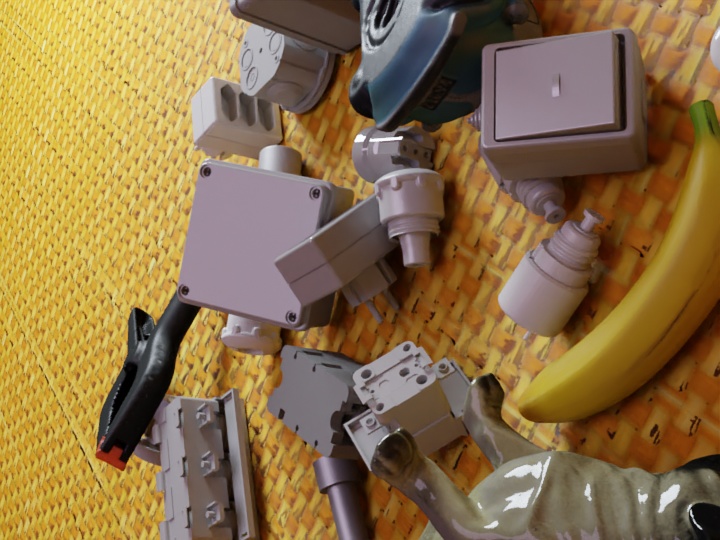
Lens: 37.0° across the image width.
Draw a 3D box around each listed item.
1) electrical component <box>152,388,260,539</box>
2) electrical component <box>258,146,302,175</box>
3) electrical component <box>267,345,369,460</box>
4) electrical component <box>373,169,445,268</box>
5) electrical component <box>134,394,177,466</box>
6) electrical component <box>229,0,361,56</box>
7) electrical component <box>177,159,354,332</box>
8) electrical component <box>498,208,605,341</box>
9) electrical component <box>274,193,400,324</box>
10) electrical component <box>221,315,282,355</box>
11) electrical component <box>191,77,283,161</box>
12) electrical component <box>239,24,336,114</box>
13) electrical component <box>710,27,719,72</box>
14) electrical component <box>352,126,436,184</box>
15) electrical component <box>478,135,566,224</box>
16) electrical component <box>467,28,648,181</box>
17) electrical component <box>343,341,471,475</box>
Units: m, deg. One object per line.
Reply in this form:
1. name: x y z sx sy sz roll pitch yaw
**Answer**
1. electrical component: -0.124 0.164 0.856 0.079 0.063 0.121 -39 51 42
2. electrical component: -0.065 -0.066 0.860 0.044 0.044 0.065 -25 56 50
3. electrical component: -0.014 0.090 0.728 0.089 0.056 0.050 26 102 54
4. electrical component: 0.035 -0.033 0.706 0.048 0.048 0.062 -19 73 51
5. electrical component: -0.170 0.141 0.947 0.066 0.048 0.055 18 88 55
6. electrical component: -0.039 -0.232 0.810 0.056 0.109 0.108 -18 66 49
7. electrical component: -0.070 -0.019 0.796 0.109 0.056 0.108 13 94 21
8. electrical component: 0.109 0.001 0.593 0.078 0.040 0.040 -60 39 24
9. electrical component: 0.000 0.000 0.728 0.047 0.083 0.075 -28 96 48
10. electrical component: -0.082 0.035 0.853 0.048 0.048 0.062 -15 62 52
11. electrical component: -0.115 -0.120 0.923 0.077 0.066 0.047 -36 53 46
12. electrical component: -0.059 -0.171 0.871 0.080 0.051 0.080 -21 64 51
13. electrical component: 0.205 -0.115 0.472 0.095 0.059 0.053 -56 40 29
14. electrical component: 0.024 -0.080 0.739 0.046 0.040 0.040 2 83 49
15. electrical component: 0.098 -0.058 0.625 0.040 0.040 0.078 -53 42 32
16. electrical component: 0.102 -0.087 0.574 0.096 0.061 0.061 -3 76 20
17. electrical component: 0.029 0.081 0.652 0.081 0.063 0.042 -31 43 -4
